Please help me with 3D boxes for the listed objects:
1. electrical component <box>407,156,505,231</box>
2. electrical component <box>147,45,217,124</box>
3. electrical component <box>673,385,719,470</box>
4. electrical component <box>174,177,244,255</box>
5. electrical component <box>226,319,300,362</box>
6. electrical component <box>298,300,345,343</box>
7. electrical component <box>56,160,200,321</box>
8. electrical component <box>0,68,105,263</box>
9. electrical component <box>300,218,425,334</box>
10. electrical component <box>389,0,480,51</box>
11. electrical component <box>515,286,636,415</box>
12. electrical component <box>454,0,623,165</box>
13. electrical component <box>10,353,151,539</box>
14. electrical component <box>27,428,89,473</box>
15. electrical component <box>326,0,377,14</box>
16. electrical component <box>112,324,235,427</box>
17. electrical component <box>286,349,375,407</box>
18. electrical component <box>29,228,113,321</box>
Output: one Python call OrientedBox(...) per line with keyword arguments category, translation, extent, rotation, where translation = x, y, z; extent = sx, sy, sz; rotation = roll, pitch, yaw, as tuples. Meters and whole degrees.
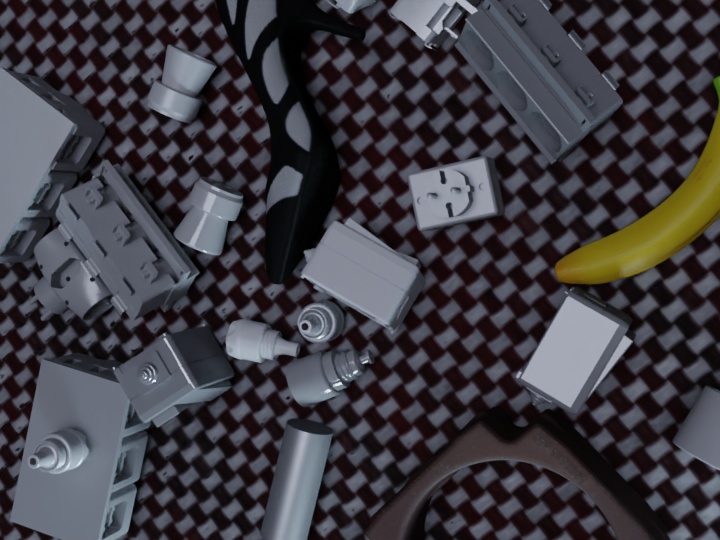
OrientedBox(category="electrical component", translation=(0.072, -0.060, 0.843), extent=(0.066, 0.077, 0.047), rotation=(-12, 89, 17))
OrientedBox(category="electrical component", translation=(-0.153, -0.159, 0.922), extent=(0.045, 0.045, 0.055), rotation=(26, 100, 14))
OrientedBox(category="electrical component", translation=(0.289, 0.120, 0.773), extent=(0.108, 0.108, 0.060), rotation=(24, 94, 14))
OrientedBox(category="electrical component", translation=(-0.129, -0.046, 0.920), extent=(0.045, 0.045, 0.055), rotation=(27, 99, 14))
OrientedBox(category="electrical component", translation=(-0.082, 0.062, 0.917), extent=(0.061, 0.035, 0.035), rotation=(10, 96, 14))
OrientedBox(category="electrical component", translation=(-0.036, 0.044, 0.888), extent=(0.035, 0.061, 0.035), rotation=(1, 93, 16))
OrientedBox(category="electrical component", translation=(-0.204, -0.022, 0.928), extent=(0.121, 0.063, 0.078), rotation=(52, 146, 8))
OrientedBox(category="electrical component", translation=(-0.308, -0.091, 0.963), extent=(0.089, 0.062, 0.150), rotation=(37, 102, 12))
OrientedBox(category="electrical component", translation=(0.000, 0.000, 0.871), extent=(0.096, 0.061, 0.061), rotation=(30, 86, 13))
OrientedBox(category="electrical component", translation=(0.061, -0.214, 0.857), extent=(0.081, 0.042, 0.063), rotation=(43, 105, 11))
OrientedBox(category="electrical component", translation=(0.166, 0.068, 0.829), extent=(0.061, 0.062, 0.096), rotation=(31, 101, 13))
OrientedBox(category="electrical component", translation=(0.138, -0.152, 0.822), extent=(0.063, 0.078, 0.121), rotation=(-36, 82, -14))
OrientedBox(category="electrical component", translation=(-0.242, 0.158, 0.955), extent=(0.089, 0.062, 0.150), rotation=(15, 97, 16))
OrientedBox(category="electrical component", translation=(-0.254, 0.152, 0.892), extent=(0.035, 0.061, 0.035), rotation=(1, 93, 17))
OrientedBox(category="electrical component", translation=(0.000, -0.243, 0.858), extent=(0.042, 0.081, 0.063), rotation=(41, 132, 12))
OrientedBox(category="electrical component", translation=(-0.157, 0.090, 0.908), extent=(0.062, 0.096, 0.061), rotation=(-33, 83, 15))
OrientedBox(category="electrical component", translation=(-0.025, 0.086, 0.898), extent=(0.078, 0.040, 0.040), rotation=(-23, 86, 16))
OrientedBox(category="electrical component", translation=(-0.265, 0.013, 0.965), extent=(0.079, 0.043, 0.077), rotation=(-40, 81, 14))
